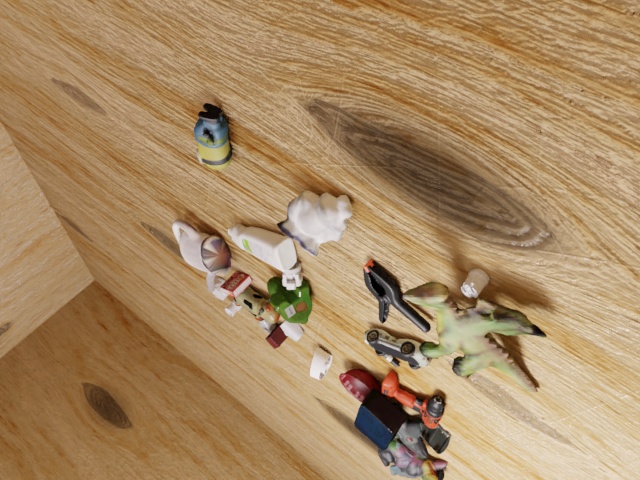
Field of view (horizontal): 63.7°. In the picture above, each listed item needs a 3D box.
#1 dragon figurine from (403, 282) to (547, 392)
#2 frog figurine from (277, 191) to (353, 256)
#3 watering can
[{"bbox_3d":[0.329,0.192,1.004,0.409,0.124,0.239,28,157,-8],"label":"dragon figurine"},{"bbox_3d":[0.003,-0.058,1.149,0.157,0.124,0.138,-43,84,25],"label":"frog figurine"},{"bbox_3d":[-0.388,0.071,1.774,0.225,0.106,0.340,13,138,42],"label":"watering can"}]
